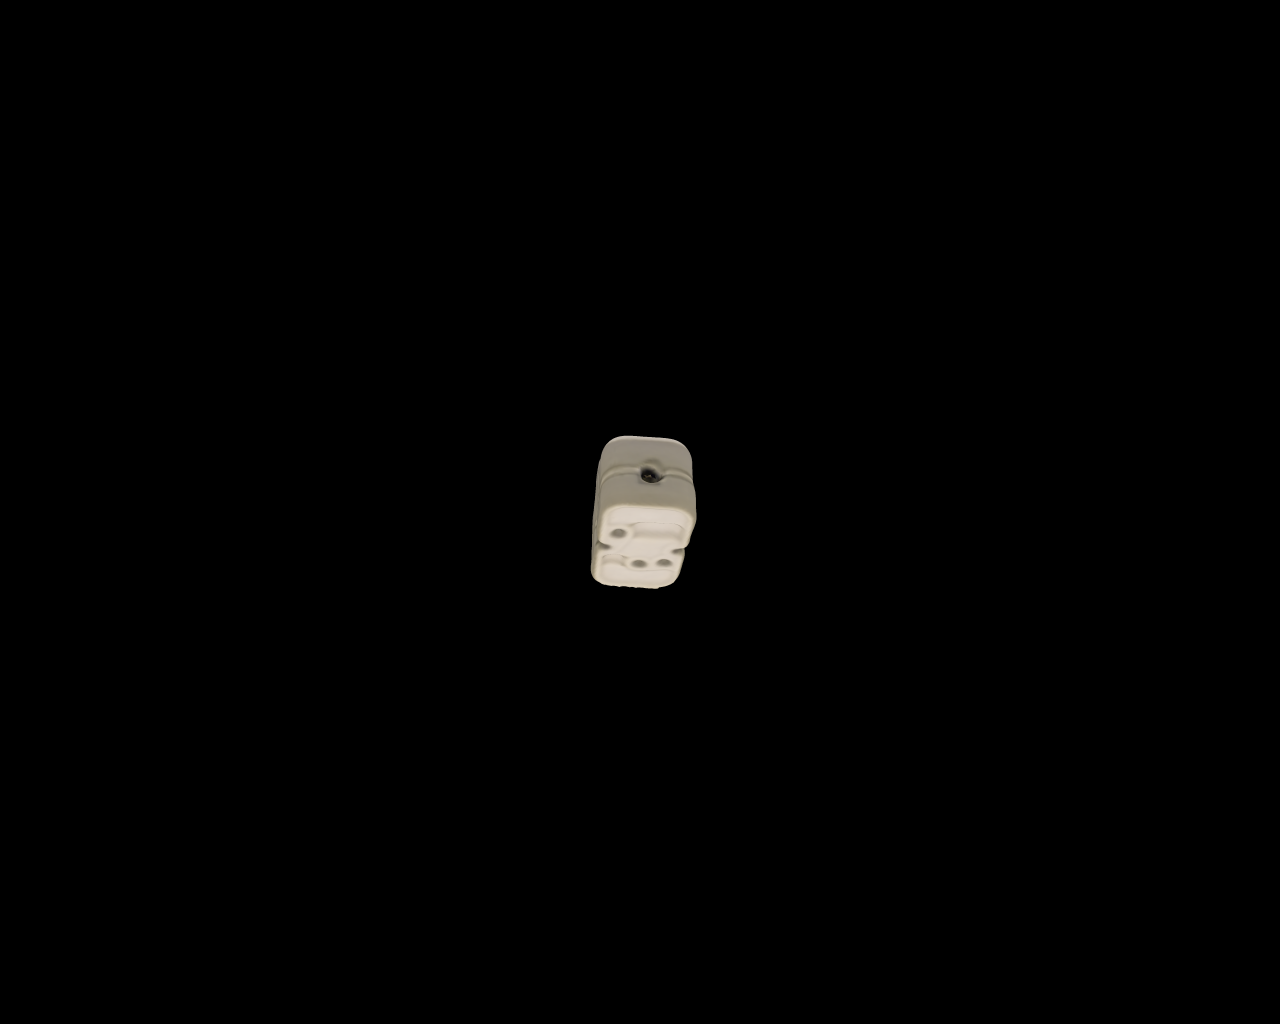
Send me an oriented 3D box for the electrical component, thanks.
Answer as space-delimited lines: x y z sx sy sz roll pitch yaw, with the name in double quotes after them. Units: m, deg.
0.001 -0.003 0.650 0.054 0.059 0.095 3 -33 -5 "electrical component"
